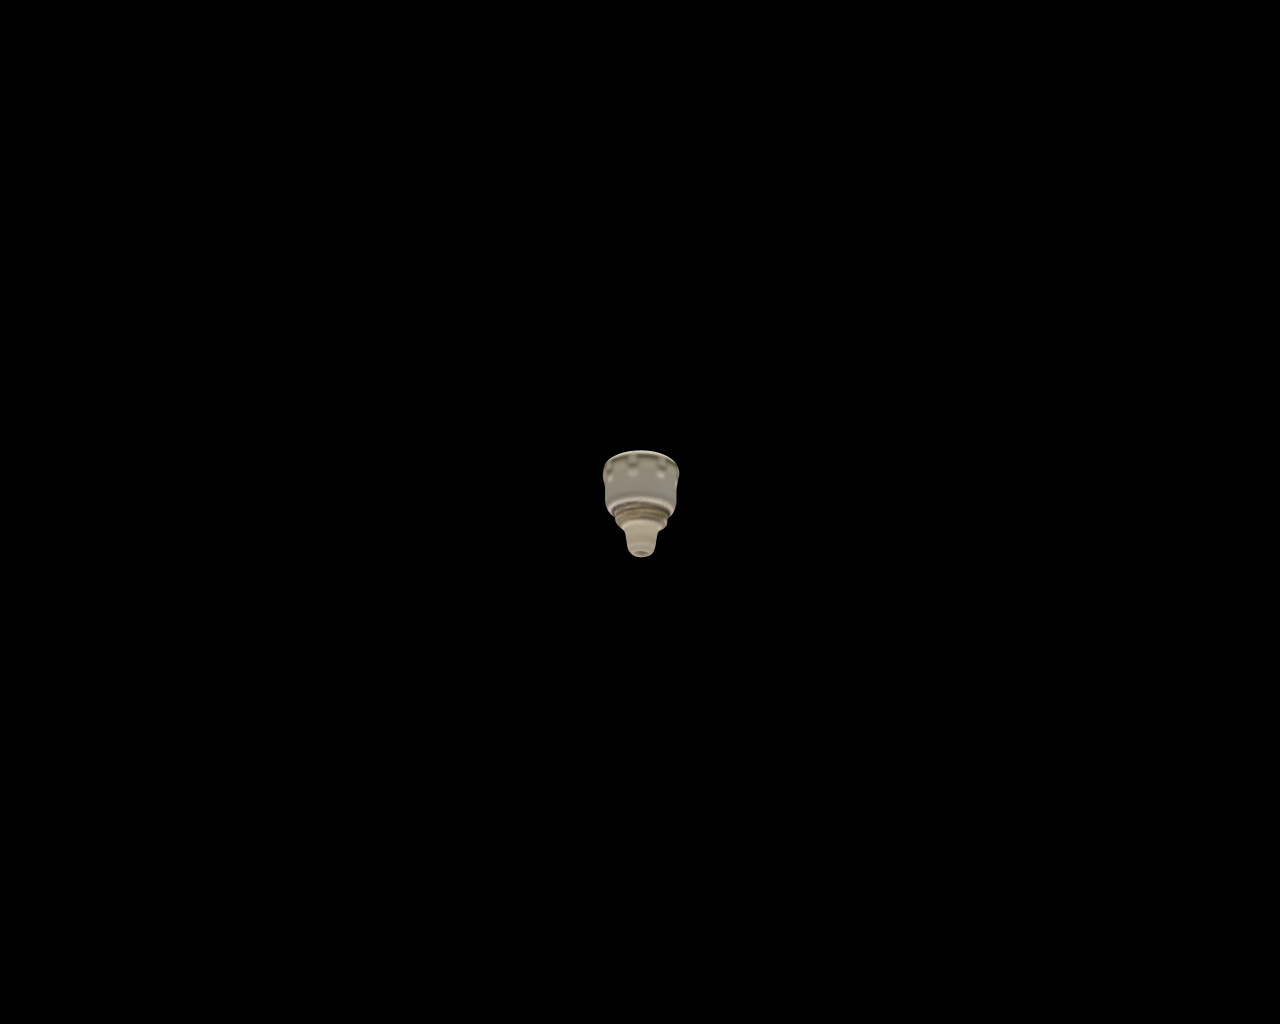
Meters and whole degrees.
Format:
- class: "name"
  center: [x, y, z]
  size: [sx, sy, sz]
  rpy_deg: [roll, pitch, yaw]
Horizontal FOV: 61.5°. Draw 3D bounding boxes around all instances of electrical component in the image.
- class: "electrical component"
  center: [0.001, -0.003, 0.650]
  size: [0.048, 0.062, 0.048]
  rpy_deg: [0, -22, 0]
